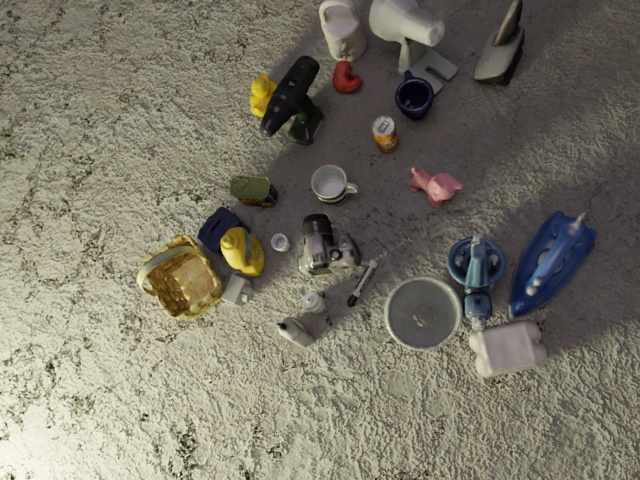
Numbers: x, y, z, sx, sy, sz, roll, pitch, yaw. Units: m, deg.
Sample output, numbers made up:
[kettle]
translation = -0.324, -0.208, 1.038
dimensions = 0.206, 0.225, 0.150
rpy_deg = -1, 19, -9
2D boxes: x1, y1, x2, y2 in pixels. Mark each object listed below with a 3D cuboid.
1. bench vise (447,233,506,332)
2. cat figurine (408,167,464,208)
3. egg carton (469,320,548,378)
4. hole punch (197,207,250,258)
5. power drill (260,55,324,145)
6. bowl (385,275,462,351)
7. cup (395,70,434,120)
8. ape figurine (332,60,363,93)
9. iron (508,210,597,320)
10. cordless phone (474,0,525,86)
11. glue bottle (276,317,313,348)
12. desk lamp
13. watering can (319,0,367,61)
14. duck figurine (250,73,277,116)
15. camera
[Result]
[bench vise]
translation = 0.338, 0.075, 1.189
dimensions = 0.121, 0.220, 0.207
rpy_deg = -19, 73, 7
[cat figurine]
translation = 0.262, -0.129, 1.312
dimensions = 0.127, 0.118, 0.067
rpy_deg = 35, 85, 18
[egg carton]
translation = 0.398, 0.229, 1.217
dimensions = 0.150, 0.069, 0.107
rpy_deg = -14, 73, 8
[hole punch]
translation = -0.245, -0.022, 1.406
dimensions = 0.101, 0.091, 0.109
rpy_deg = 36, 86, 18
[power drill]
translation = -0.059, -0.314, 1.380
dimensions = 0.075, 0.209, 0.230
rpy_deg = 21, 81, 17
[bowl]
translation = 0.229, 0.164, 1.267
dimensions = 0.167, 0.075, 0.167
rpy_deg = -3, 75, 11
[cup]
translation = 0.226, -0.342, 1.386
dimensions = 0.091, 0.095, 0.117
rpy_deg = -16, 73, 8
[ape figurine]
translation = 0.063, -0.418, 1.442
dimensions = 0.076, 0.092, 0.078
rpy_deg = -20, 72, 6
[iron]
translation = 0.481, 0.053, 1.206
dimensions = 0.118, 0.142, 0.258
rpy_deg = 33, 85, 18
[cordless phone]
translation = 0.421, -0.457, 1.327
dimensions = 0.094, 0.185, 0.148
rpy_deg = 18, 80, 16
[glue bottle]
translation = -0.066, 0.200, 1.268
dimensions = 0.078, 0.173, 0.037
rpy_deg = 40, 87, 18
[desk lamp]
translation = 0.226, -0.479, 1.359
dimensions = 0.203, 0.214, 0.118
rpy_deg = 42, 87, 18
[watering can]
translation = 0.053, -0.544, 1.422
dimensions = 0.101, 0.194, 0.173
rpy_deg = -17, 73, 8
[duck figurine]
translation = -0.152, -0.379, 1.481
dimensions = 0.077, 0.086, 0.105
rpy_deg = 15, 80, 15
[camera]
translation = 0.012, 0.005, 1.340
dimensions = 0.143, 0.101, 0.137
rpy_deg = -11, 74, 9
